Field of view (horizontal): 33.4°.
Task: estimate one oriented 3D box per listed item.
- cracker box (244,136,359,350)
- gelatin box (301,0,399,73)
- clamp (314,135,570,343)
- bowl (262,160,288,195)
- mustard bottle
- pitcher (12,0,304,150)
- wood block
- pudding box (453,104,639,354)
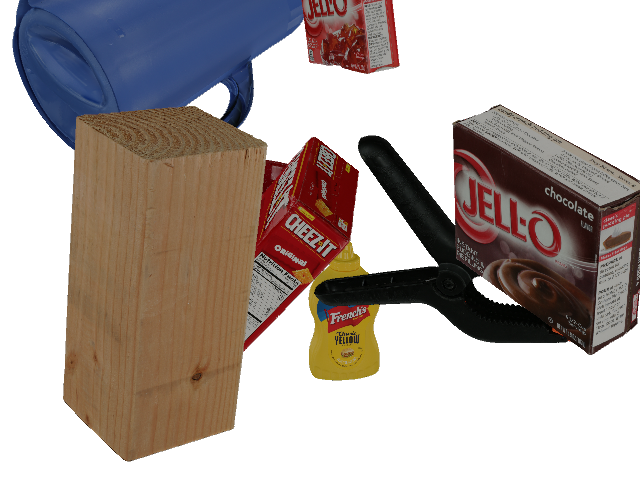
[{"bbox_3d":[-0.058,0.015,1.064,0.072,0.214,0.164,37,24,-14],"label":"cracker box"},{"bbox_3d":[0.018,-0.160,0.752,0.030,0.073,0.089,-17,22,-25],"label":"gelatin box"},{"bbox_3d":[0.100,0.015,0.807,0.210,0.165,0.036,19,40,15],"label":"clamp"},{"bbox_3d":[-0.080,-0.047,1.315,0.162,0.055,0.162,4,25,-2],"label":"bowl"},{"bbox_3d":[0.032,0.092,1.441,0.096,0.192,0.058,-2,20,-6],"label":"mustard bottle"},{"bbox_3d":[-0.120,-0.169,0.903,0.145,0.149,0.242,29,50,31],"label":"pitcher"},{"bbox_3d":[-0.105,0.026,0.698,0.090,0.206,0.090,-11,29,-39],"label":"wood block"},{"bbox_3d":[0.116,-0.008,0.556,0.039,0.090,0.114,-26,39,-24],"label":"pudding box"}]
